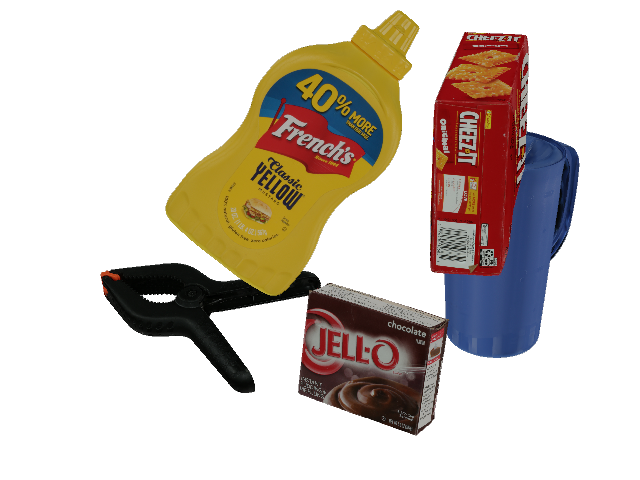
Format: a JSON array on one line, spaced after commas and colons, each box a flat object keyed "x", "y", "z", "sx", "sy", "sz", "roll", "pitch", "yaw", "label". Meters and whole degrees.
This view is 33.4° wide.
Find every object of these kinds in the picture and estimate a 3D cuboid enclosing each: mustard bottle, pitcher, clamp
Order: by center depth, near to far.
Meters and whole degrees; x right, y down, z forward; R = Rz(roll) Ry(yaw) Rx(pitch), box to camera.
[{"x": -0.005, "y": -0.064, "z": 0.674, "sx": 0.096, "sy": 0.192, "sz": 0.058, "roll": 39, "pitch": 10, "yaw": -6, "label": "mustard bottle"}, {"x": -0.121, "y": 0.070, "z": 1.019, "sx": 0.210, "sy": 0.036, "sz": 0.164, "roll": 9, "pitch": 38, "yaw": 13, "label": "clamp"}, {"x": 0.207, "y": 0.002, "z": 1.200, "sx": 0.149, "sy": 0.243, "sz": 0.145, "roll": 5, "pitch": 26, "yaw": 12, "label": "pitcher"}]

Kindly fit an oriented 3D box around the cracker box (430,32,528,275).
[{"x": 0.152, "y": -0.087, "z": 0.993, "sx": 0.072, "sy": 0.164, "sz": 0.213, "roll": 5, "pitch": 27, "yaw": 14, "label": "cracker box"}]

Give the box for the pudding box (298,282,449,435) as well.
[{"x": 0.040, "y": 0.091, "z": 0.844, "sx": 0.114, "sy": 0.090, "sz": 0.039, "roll": 15, "pitch": 19, "yaw": 27, "label": "pudding box"}]
